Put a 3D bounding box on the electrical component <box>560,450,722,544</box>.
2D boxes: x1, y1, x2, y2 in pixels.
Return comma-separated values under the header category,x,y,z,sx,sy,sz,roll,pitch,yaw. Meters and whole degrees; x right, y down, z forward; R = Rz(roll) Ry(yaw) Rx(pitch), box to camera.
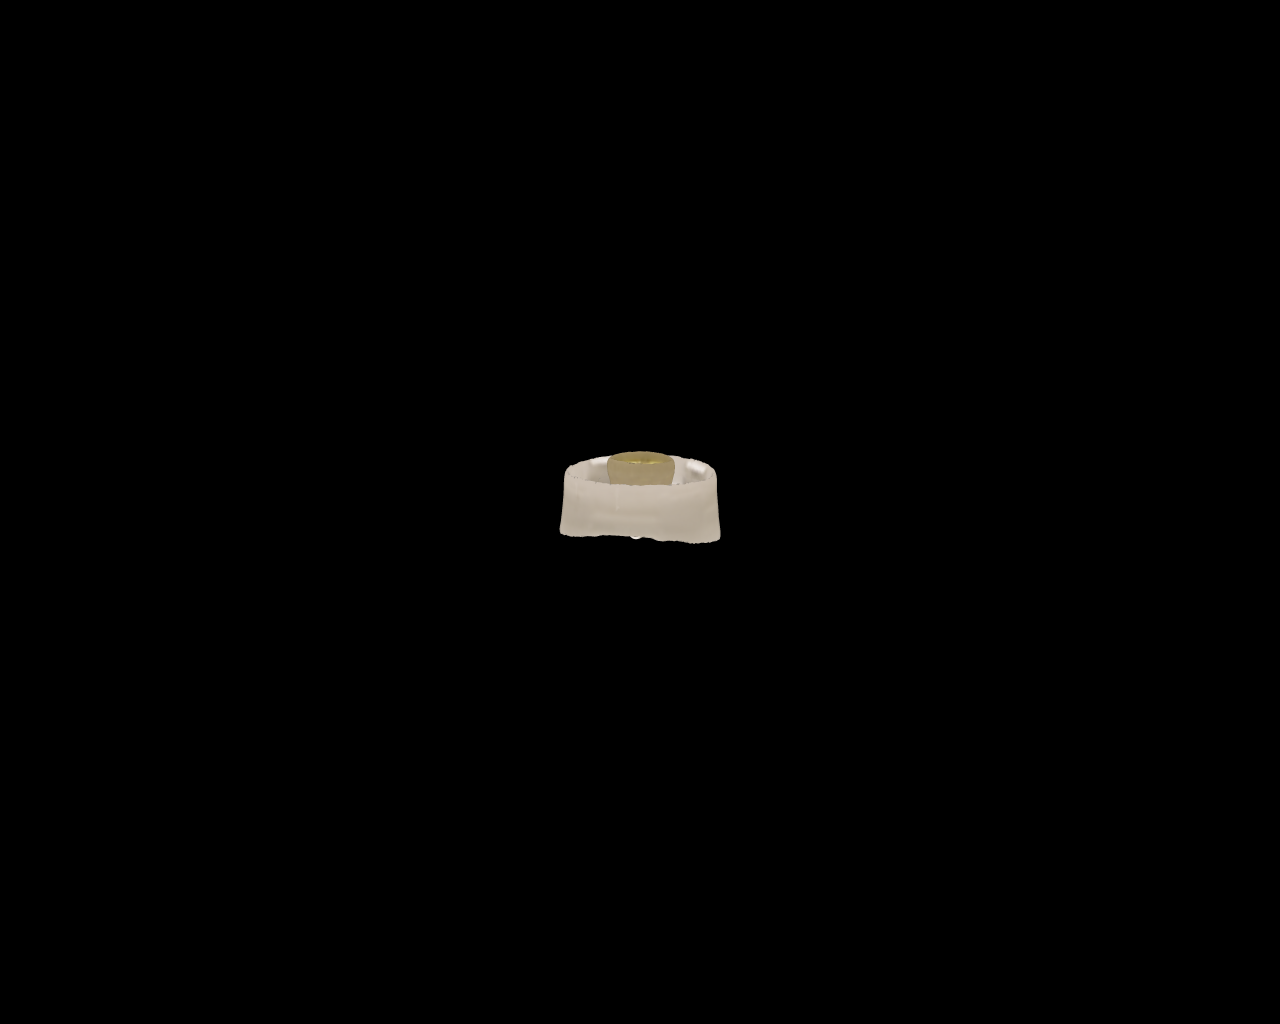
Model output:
category,x,y,z,sx,sy,sz,roll,pitch,yaw
electrical component,0.001,-0.003,0.650,0.099,0.064,0.099,0,15,0
